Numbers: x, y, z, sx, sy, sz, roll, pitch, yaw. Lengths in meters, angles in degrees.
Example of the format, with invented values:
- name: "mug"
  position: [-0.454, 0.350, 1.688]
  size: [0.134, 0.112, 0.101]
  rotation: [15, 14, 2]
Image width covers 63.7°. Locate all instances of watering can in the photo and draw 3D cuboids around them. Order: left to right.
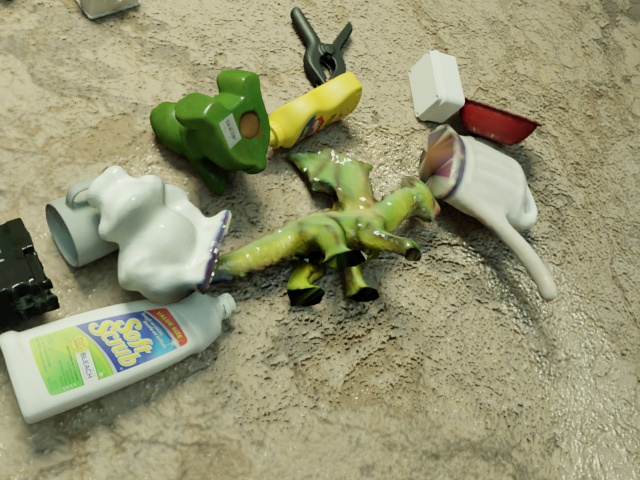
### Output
- name: "watering can"
  position: [0.280, -0.071, 0.864]
  size: [0.223, 0.356, 0.102]
  rotation: [19, -46, -18]

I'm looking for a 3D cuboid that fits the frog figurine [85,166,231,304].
- name: "frog figurine"
  position: [-0.196, -0.006, 0.594]
  size: [0.159, 0.140, 0.121]
  rotation: [25, -23, -16]

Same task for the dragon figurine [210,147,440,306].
- name: "dragon figurine"
  position: [0.002, -0.038, 0.763]
  size: [0.410, 0.248, 0.119]
  rotation: [2, -39, -14]
